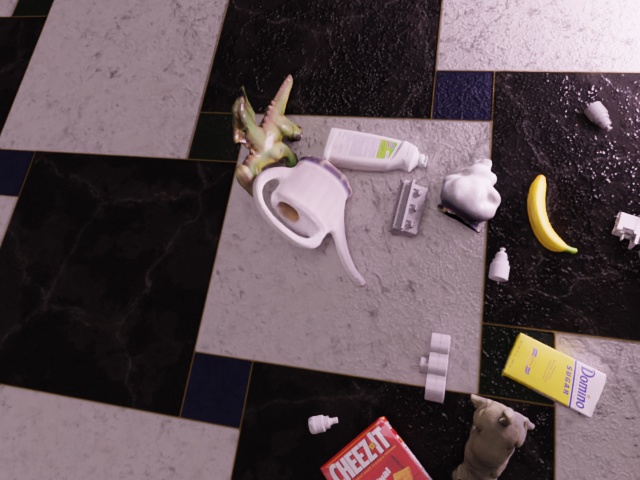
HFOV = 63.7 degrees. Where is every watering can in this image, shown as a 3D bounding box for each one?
[{"bbox_3d":[0.004,-0.061,1.220,0.346,0.102,0.229,39,58,-9],"label":"watering can"}]

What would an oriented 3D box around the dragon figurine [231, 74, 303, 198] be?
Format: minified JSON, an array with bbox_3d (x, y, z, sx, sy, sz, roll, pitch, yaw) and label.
[{"bbox_3d":[-0.141,-0.288,1.277,0.122,0.239,0.416,-1,72,17],"label":"dragon figurine"}]

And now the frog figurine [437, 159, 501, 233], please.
[{"bbox_3d":[0.350,-0.117,1.172,0.139,0.121,0.159,32,91,40],"label":"frog figurine"}]
